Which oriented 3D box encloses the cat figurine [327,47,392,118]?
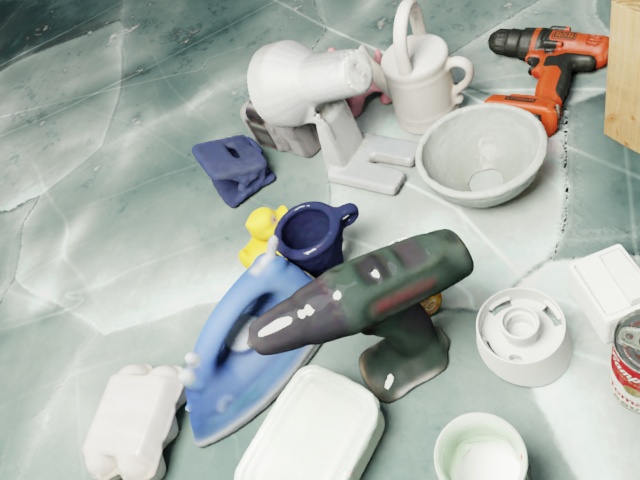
[{"bbox_3d":[0.050,-0.264,0.932,0.127,0.118,0.067,-25,49,4],"label":"cat figurine"}]

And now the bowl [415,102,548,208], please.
[{"bbox_3d":[0.216,-0.101,0.766,0.167,0.075,0.167,-12,52,15],"label":"bowl"}]

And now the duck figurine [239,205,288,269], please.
[{"bbox_3d":[-0.077,-0.007,0.816,0.104,0.086,0.077,-36,49,-5],"label":"duck figurine"}]

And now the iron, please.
[{"bbox_3d":[-0.096,0.120,0.692,0.118,0.142,0.258,23,67,35],"label":"iron"}]

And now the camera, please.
[{"bbox_3d":[-0.048,-0.227,0.957,0.142,0.101,0.137,23,67,35],"label":"camera"}]

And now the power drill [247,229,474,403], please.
[{"bbox_3d":[0.060,0.090,0.603,0.229,0.209,0.075,-32,49,-2],"label":"power drill"}]

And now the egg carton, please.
[{"bbox_3d":[-0.226,0.227,0.716,0.107,0.070,0.150,-3,54,21],"label":"egg carton"}]

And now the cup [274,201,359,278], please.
[{"bbox_3d":[0.007,0.003,0.766,0.118,0.095,0.091,-29,49,1],"label":"cup"}]

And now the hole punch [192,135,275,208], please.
[{"bbox_3d":[-0.141,-0.127,0.929,0.101,0.091,0.108,-36,49,-5],"label":"hole punch"}]

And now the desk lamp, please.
[{"bbox_3d":[0.021,-0.185,0.822,0.202,0.214,0.118,16,63,32],"label":"desk lamp"}]

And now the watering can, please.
[{"bbox_3d":[0.132,-0.255,0.839,0.172,0.195,0.101,-11,52,16],"label":"watering can"}]
